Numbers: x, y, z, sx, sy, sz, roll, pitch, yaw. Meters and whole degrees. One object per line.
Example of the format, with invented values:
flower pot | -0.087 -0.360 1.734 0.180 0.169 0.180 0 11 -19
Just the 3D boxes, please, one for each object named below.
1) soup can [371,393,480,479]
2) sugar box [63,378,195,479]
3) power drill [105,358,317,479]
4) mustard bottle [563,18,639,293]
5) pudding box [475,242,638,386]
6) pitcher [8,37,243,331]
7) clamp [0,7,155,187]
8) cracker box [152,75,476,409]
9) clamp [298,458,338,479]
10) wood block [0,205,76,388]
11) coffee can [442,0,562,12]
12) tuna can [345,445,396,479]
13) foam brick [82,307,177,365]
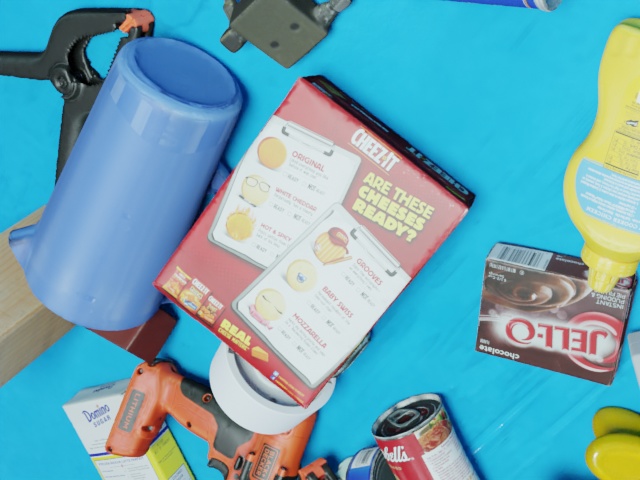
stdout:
soup can | 0.097 0.196 0.938 0.069 0.068 0.102 -19 105 35
sugar box | -0.193 0.234 1.135 0.093 0.048 0.176 -14 104 34
power drill | -0.110 0.209 1.028 0.188 0.057 0.184 22 90 18
mustard bottle | 0.221 -0.048 0.734 0.096 0.058 0.192 21 119 17
pudding box | 0.183 0.057 0.834 0.114 0.039 0.090 14 122 21
pitcher | -0.149 -0.045 0.917 0.145 0.148 0.243 45 126 19
clamp | -0.227 -0.148 0.949 0.164 0.036 0.210 50 125 0
cracker box | -0.006 0.001 0.853 0.164 0.072 0.214 39 108 4
clamp | 0.024 0.289 1.001 0.120 0.039 0.171 9 122 46
wood block | -0.295 0.063 0.994 0.091 0.205 0.090 32 127 9
coffee can | 0.090 -0.208 0.700 0.140 0.102 0.103 11 121 24
tuna can | 0.061 0.227 0.966 0.034 0.086 0.086 -19 106 36
foam brick | -0.187 0.076 1.022 0.078 0.051 0.053 24 168 26
